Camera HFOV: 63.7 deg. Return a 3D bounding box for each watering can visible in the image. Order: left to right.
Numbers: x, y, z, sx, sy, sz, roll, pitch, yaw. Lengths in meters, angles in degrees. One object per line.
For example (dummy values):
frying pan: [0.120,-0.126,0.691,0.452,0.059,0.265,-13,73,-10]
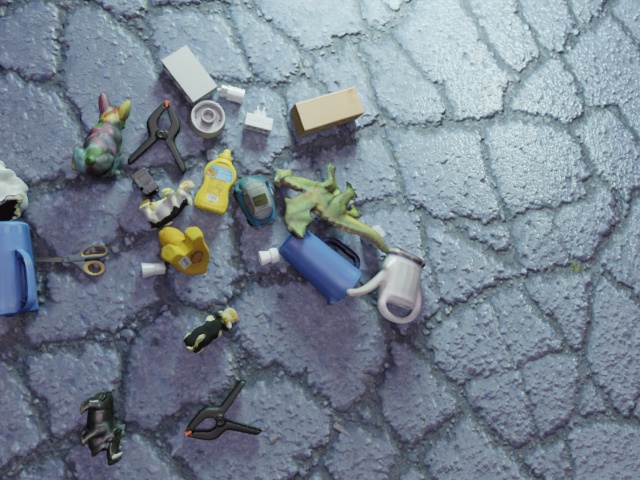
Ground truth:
watering can: [0.219,0.127,1.574,0.344,0.104,0.227,29,69,-41]

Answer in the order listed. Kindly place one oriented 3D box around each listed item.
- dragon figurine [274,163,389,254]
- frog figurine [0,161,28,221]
dragon figurine: [0.005,-0.077,1.538,0.245,0.119,0.415,-28,69,-22]
frog figurine: [-0.856,-0.125,1.370,0.138,0.120,0.162,-33,58,-7]
